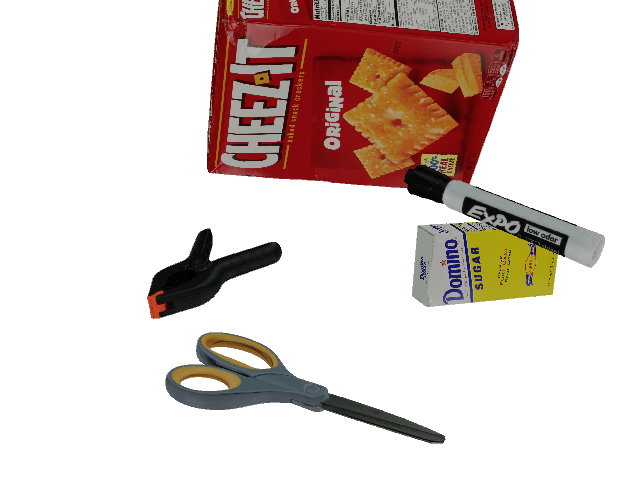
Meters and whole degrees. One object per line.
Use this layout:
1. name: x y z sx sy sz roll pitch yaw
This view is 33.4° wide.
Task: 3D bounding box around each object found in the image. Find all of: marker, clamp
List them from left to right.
1. clamp: -0.125 0.037 1.212 0.120 0.039 0.171 0 30 30
2. marker: 0.100 -0.016 0.600 0.121 0.020 0.020 25 12 28

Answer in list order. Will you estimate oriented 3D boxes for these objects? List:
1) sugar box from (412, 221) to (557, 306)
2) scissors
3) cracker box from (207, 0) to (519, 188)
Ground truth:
1. sugar box: 0.200 0.025 1.280 0.176 0.093 0.048 -6 20 -23
2. scissors: -0.024 0.110 0.726 0.202 0.016 0.096 23 31 38
3. cracker box: 0.025 -0.116 0.809 0.213 0.072 0.164 3 -38 -7
